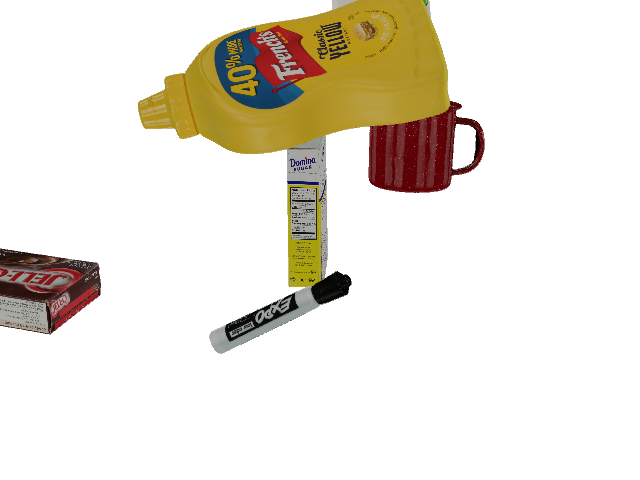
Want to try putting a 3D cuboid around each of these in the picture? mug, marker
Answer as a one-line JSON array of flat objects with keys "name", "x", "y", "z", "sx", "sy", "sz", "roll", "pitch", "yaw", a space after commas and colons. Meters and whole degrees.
[{"name": "mug", "x": 0.100, "y": -0.093, "z": 1.037, "sx": 0.117, "sy": 0.081, "sz": 0.093, "roll": 3, "pitch": 15, "yaw": 6}, {"name": "marker", "x": -0.030, "y": 0.054, "z": 0.797, "sx": 0.121, "sy": 0.020, "sz": 0.020, "roll": -26, "pitch": -10, "yaw": 22}]

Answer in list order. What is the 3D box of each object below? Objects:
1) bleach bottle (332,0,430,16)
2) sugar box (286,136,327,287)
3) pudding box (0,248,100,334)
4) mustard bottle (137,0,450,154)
[{"name": "bleach bottle", "x": 0.043, "y": -0.226, "z": 0.837, "sx": 0.068, "sy": 0.251, "sz": 0.102, "roll": 12, "pitch": 37, "yaw": 28}, {"name": "sugar box", "x": -0.016, "y": -0.042, "z": 1.269, "sx": 0.048, "sy": 0.176, "sz": 0.093, "roll": -1, "pitch": 23, "yaw": 5}, {"name": "pudding box", "x": -0.272, "y": 0.045, "z": 0.975, "sx": 0.114, "sy": 0.039, "sz": 0.090, "roll": 6, "pitch": 21, "yaw": 18}, {"name": "mustard bottle", "x": -0.021, "y": -0.101, "z": 0.678, "sx": 0.191, "sy": 0.096, "sz": 0.058, "roll": -14, "pitch": -38, "yaw": 0}]
